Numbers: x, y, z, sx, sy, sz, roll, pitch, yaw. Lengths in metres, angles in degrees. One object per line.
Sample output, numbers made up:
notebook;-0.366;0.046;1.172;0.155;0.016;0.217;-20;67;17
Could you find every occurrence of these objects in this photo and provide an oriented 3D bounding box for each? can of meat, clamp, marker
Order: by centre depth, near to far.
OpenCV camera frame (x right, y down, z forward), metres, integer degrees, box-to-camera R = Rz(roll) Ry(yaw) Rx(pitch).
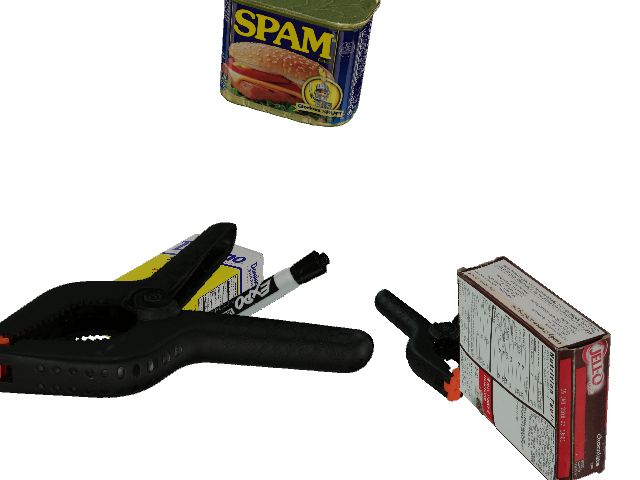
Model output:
clamp;-0.097;0.042;0.614;0.209;0.036;0.165;-8;30;-27
can of meat;-0.017;-0.130;0.716;0.102;0.084;0.057;17;41;11
marker;-0.046;0.042;0.803;0.121;0.020;0.020;-30;-8;14
clamp;0.132;0.099;1.088;0.120;0.039;0.171;-8;34;-9

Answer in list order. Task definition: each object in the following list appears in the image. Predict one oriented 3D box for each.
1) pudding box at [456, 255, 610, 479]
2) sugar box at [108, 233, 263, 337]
pudding box;0.121;0.072;0.618;0.039;0.090;0.114;-13;26;-20
sugar box;-0.145;0.050;1.092;0.093;0.048;0.175;17;33;27
